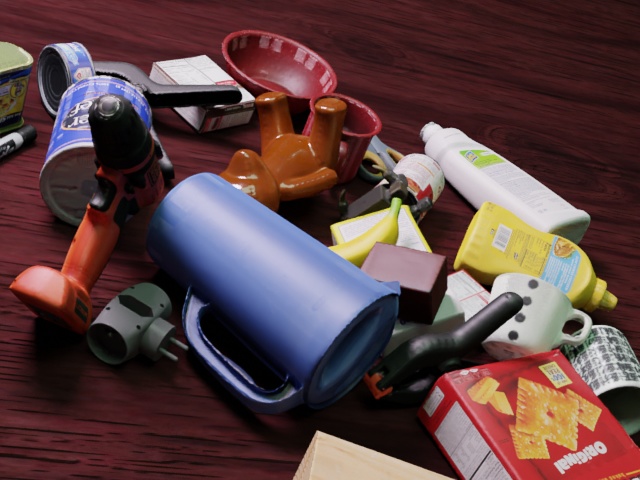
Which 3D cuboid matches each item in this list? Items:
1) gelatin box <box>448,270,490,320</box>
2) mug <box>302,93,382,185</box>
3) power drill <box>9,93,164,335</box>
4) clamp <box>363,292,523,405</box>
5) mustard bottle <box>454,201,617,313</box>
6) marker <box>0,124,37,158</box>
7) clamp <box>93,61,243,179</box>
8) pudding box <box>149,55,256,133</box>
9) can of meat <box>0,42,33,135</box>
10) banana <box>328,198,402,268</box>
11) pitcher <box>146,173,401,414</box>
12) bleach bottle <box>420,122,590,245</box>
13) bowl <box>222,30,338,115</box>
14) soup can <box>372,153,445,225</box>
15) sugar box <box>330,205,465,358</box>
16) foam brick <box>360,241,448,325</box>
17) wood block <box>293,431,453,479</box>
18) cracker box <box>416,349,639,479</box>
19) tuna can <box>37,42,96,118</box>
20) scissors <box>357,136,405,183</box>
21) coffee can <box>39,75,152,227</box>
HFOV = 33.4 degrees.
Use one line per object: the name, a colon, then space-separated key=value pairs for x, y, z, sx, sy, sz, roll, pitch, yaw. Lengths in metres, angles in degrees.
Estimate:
gelatin box: x=0.152 y=0.075 z=1.176 sx=0.089 sy=0.030 sz=0.073 roll=-17 pitch=50 yaw=-44
mug: x=0.019 y=-0.115 z=1.306 sx=0.093 sy=0.082 sz=0.117 roll=14 pitch=35 yaw=-14
power drill: x=-0.199 y=-0.020 z=0.936 sx=0.057 sy=0.184 sz=0.187 roll=23 pitch=73 yaw=9
clamp: x=0.126 y=0.110 z=1.038 sx=0.171 sy=0.120 sz=0.039 roll=-10 pitch=34 yaw=-29
mustard bottle: x=0.261 y=0.035 z=1.259 sx=0.191 sy=0.058 sz=0.096 roll=26 pitch=60 yaw=2
marker: x=-0.339 y=-0.095 z=1.124 sx=0.020 sy=0.020 sz=0.121 roll=31 pitch=35 yaw=10
clamp: x=-0.216 y=-0.154 z=1.246 sx=0.210 sy=0.036 sz=0.164 roll=19 pitch=50 yaw=9
pudding box: x=-0.148 y=-0.185 z=1.341 sx=0.089 sy=0.039 sz=0.114 roll=-20 pitch=52 yaw=-44
can of meat: x=-0.360 y=-0.159 z=1.141 sx=0.057 sy=0.084 sz=0.101 roll=36 pitch=36 yaw=18
banana: x=0.001 y=0.015 z=1.116 sx=0.197 sy=0.037 sz=0.070 roll=-16 pitch=58 yaw=-5
pitcher: x=-0.058 y=0.046 z=1.017 sx=0.243 sy=0.145 sz=0.149 roll=36 pitch=18 yaw=24
bleach bottle: x=0.227 y=-0.075 z=1.394 sx=0.102 sy=0.068 sz=0.251 roll=-11 pitch=45 yaw=-41
bowl: x=-0.060 y=-0.212 z=1.414 sx=0.162 sy=0.055 sz=0.162 roll=16 pitch=35 yaw=-12
soup can: x=0.105 y=-0.057 z=1.292 sx=0.068 sy=0.069 sz=0.102 roll=30 pitch=34 yaw=9
sugar box: x=0.081 y=0.042 z=1.139 sx=0.093 sy=0.048 sz=0.176 roll=-16 pitch=47 yaw=-6
foam brick: x=0.083 y=0.043 z=1.068 sx=0.078 sy=0.053 sz=0.051 roll=13 pitch=50 yaw=19
wood block: x=0.074 y=0.244 z=0.850 sx=0.206 sy=0.091 sz=0.090 roll=20 pitch=34 yaw=-4
cracker box: x=0.218 y=0.208 z=0.998 sx=0.163 sy=0.072 sz=0.214 roll=-5 pitch=44 yaw=-35
tuna can: x=-0.288 y=-0.180 z=1.210 sx=0.033 sy=0.086 sz=0.086 roll=-13 pitch=49 yaw=-38
scissors: x=0.053 y=-0.132 z=1.407 sx=0.096 sy=0.016 sz=0.202 roll=-12 pitch=48 yaw=-40
coffee can: x=-0.230 y=-0.093 z=1.111 sx=0.102 sy=0.103 sz=0.140 roll=14 pitch=35 yaw=-14
